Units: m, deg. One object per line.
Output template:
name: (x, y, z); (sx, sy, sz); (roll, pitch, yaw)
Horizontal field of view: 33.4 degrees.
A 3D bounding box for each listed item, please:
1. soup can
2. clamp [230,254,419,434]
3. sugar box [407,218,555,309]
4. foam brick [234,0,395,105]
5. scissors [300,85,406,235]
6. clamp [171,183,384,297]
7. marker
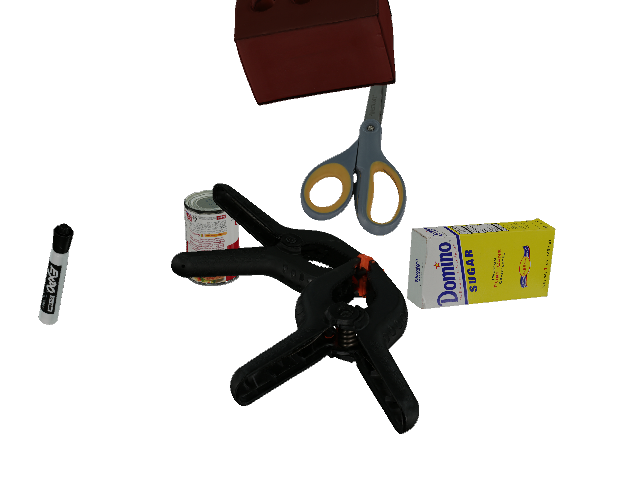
soup can: (-0.135, -0.004, 1.323); (0.068, 0.102, 0.068); (0, 26, 0)
clamp: (0.025, 0.068, 0.725); (0.120, 0.039, 0.171); (18, 38, 13)
sugar box: (0.195, 0.028, 1.293); (0.176, 0.093, 0.048); (-6, 20, -22)
foam brick: (-0.002, -0.113, 0.566); (0.078, 0.053, 0.051); (-8, -35, 12)
scissors: (0.025, -0.086, 0.918); (0.096, 0.202, 0.016); (-6, -36, -3)
clamp: (-0.041, 0.017, 1.083); (0.210, 0.036, 0.164); (21, 34, 7)
marker: (-0.259, 0.033, 1.044); (0.020, 0.121, 0.020); (13, 36, -10)
